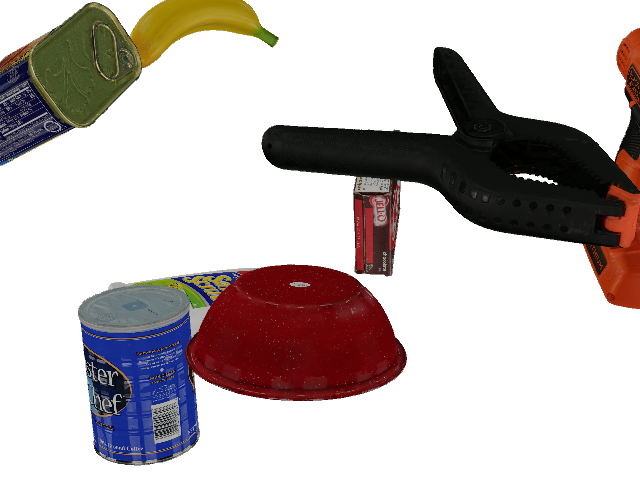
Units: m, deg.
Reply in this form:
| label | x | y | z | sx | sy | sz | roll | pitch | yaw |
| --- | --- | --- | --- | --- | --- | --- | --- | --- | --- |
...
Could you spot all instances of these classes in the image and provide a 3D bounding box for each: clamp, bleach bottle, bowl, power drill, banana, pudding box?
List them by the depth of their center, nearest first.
| label | x | y | z | sx | sy | sz | roll | pitch | yaw |
| --- | --- | --- | --- | --- | --- | --- | --- | --- | --- |
| clamp | 0.080 | -0.047 | 0.604 | 0.164 | 0.036 | 0.210 | -26 | 42 | -28 |
| bowl | -0.016 | 0.057 | 0.768 | 0.162 | 0.055 | 0.162 | 2 | 17 | -1 |
| power drill | 0.250 | -0.043 | 0.792 | 0.057 | 0.188 | 0.184 | 4 | 35 | -2 |
| pudding box | 0.053 | -0.036 | 0.974 | 0.039 | 0.090 | 0.113 | 2 | 36 | 5 |
| banana | -0.120 | -0.205 | 1.014 | 0.070 | 0.037 | 0.197 | 45 | 39 | 19 |
| bleach bottle | -0.109 | 0.070 | 1.227 | 0.250 | 0.068 | 0.103 | -12 | 35 | -22 |

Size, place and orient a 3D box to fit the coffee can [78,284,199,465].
| label | x | y | z | sx | sy | sz | roll | pitch | yaw |
| --- | --- | --- | --- | --- | --- | --- | --- | --- | --- |
| coffee can | -0.169 | 0.125 | 1.007 | 0.103 | 0.140 | 0.103 | -2 | 19 | 0 |

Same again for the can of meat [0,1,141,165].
| label | x | y | z | sx | sy | sz | roll | pitch | yaw |
| --- | --- | --- | --- | --- | --- | --- | --- | --- | --- |
| can of meat | -0.177 | -0.099 | 0.686 | 0.084 | 0.057 | 0.102 | -21 | 24 | 31 |
